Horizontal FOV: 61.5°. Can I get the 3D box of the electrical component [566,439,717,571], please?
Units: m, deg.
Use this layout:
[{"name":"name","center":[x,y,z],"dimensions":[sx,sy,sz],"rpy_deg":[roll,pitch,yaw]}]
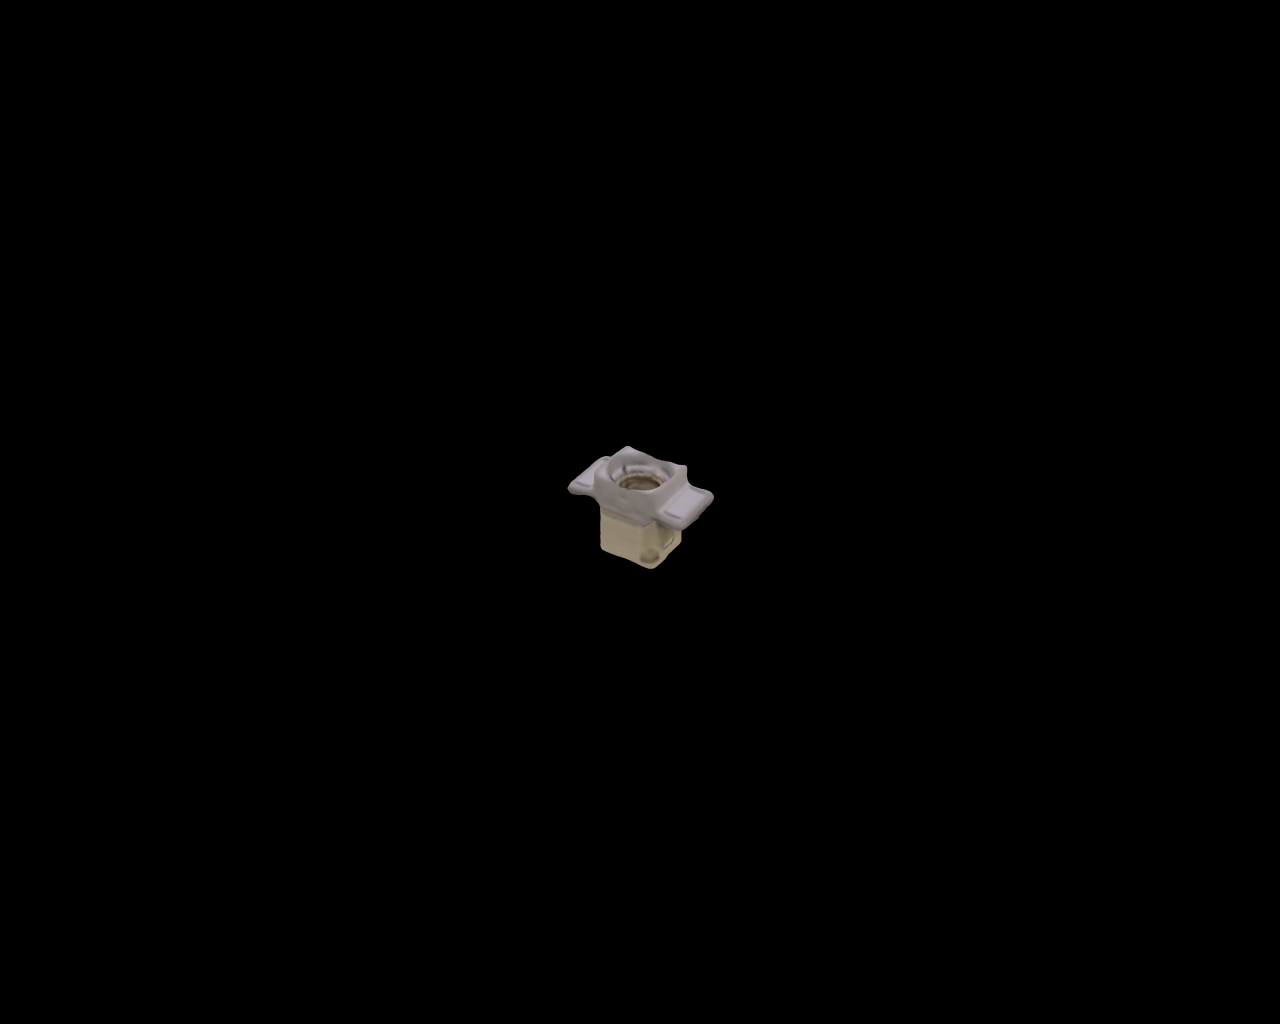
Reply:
[{"name":"electrical component","center":[0.001,-0.003,0.650],"dimensions":[0.081,0.063,0.042],"rpy_deg":[21,41,26]}]
